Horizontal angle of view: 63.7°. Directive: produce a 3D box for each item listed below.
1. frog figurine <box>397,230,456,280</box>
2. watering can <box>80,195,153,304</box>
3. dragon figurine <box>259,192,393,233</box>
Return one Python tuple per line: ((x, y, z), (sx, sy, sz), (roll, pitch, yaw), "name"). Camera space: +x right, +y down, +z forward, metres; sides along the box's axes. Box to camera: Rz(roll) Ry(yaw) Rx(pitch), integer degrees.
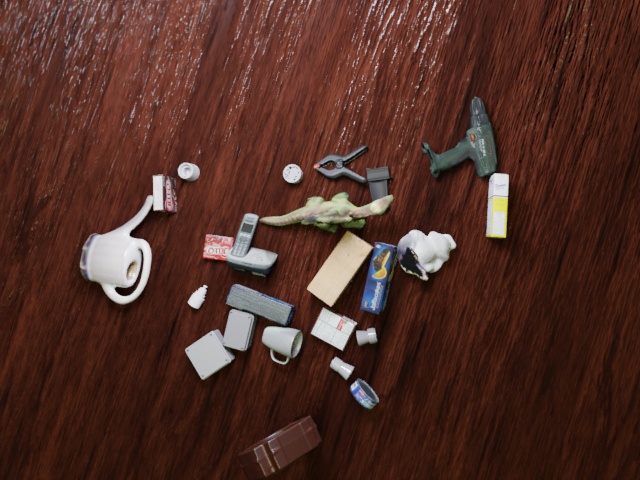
((0.304, 0.026, 1.479), (0.162, 0.137, 0.121), (-38, 0, -30), "frog figurine")
((-0.629, 0.023, 1.620), (0.224, 0.348, 0.104), (7, -2, 11), "watering can")
((0.004, -0.073, 1.457), (0.410, 0.122, 0.243), (-10, 1, 7), "dragon figurine")
